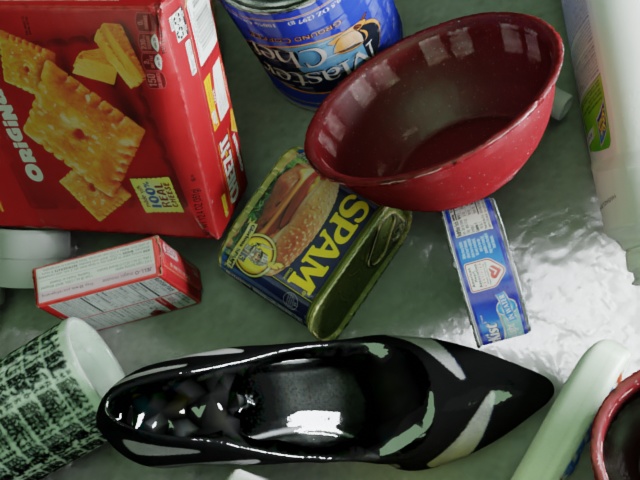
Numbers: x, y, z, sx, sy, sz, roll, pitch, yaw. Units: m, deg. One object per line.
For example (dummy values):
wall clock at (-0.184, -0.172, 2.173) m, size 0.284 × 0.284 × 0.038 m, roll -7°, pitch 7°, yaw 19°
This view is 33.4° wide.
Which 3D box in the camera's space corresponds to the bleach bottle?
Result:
bleach bottle at (0.187, -0.096, 0.651) m, size 0.068 × 0.102 × 0.251 m, roll -5°, pitch 77°, yaw 5°

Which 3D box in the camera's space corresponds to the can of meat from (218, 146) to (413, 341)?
can of meat at (-0.004, 0.001, 0.684) m, size 0.084 × 0.057 × 0.102 m, roll 32°, pitch 82°, yaw 25°

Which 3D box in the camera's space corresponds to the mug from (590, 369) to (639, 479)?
mug at (0.184, 0.125, 0.578) m, size 0.117 × 0.081 × 0.093 m, roll -30°, pitch 67°, yaw 4°

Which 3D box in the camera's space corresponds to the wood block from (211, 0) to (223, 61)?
wood block at (-0.181, -0.140, 0.737) m, size 0.206 × 0.090 × 0.090 m, roll 6°, pitch 42°, yaw 12°

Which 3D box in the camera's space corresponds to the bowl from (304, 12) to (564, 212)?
bowl at (0.074, -0.067, 0.634) m, size 0.162 × 0.055 × 0.162 m, roll -22°, pitch 34°, yaw 15°

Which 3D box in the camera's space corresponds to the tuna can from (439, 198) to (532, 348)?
tuna can at (0.098, 0.019, 0.634) m, size 0.034 × 0.086 × 0.086 m, roll -16°, pitch 69°, yaw 8°

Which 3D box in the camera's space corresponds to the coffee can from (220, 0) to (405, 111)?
coffee can at (-0.007, -0.158, 0.690) m, size 0.103 × 0.140 × 0.103 m, roll -5°, pitch 71°, yaw 14°

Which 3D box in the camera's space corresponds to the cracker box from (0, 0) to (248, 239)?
cracker box at (-0.166, -0.086, 0.666) m, size 0.214 × 0.164 × 0.072 m, roll 3°, pitch 39°, yaw 16°

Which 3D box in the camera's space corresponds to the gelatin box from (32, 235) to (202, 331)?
gelatin box at (-0.131, 0.030, 0.699) m, size 0.089 × 0.073 × 0.030 m, roll -15°, pitch 69°, yaw 10°

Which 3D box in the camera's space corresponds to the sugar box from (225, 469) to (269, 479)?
sugar box at (0.030, 0.183, 0.595) m, size 0.176 × 0.093 × 0.048 m, roll 23°, pitch 79°, yaw 20°
